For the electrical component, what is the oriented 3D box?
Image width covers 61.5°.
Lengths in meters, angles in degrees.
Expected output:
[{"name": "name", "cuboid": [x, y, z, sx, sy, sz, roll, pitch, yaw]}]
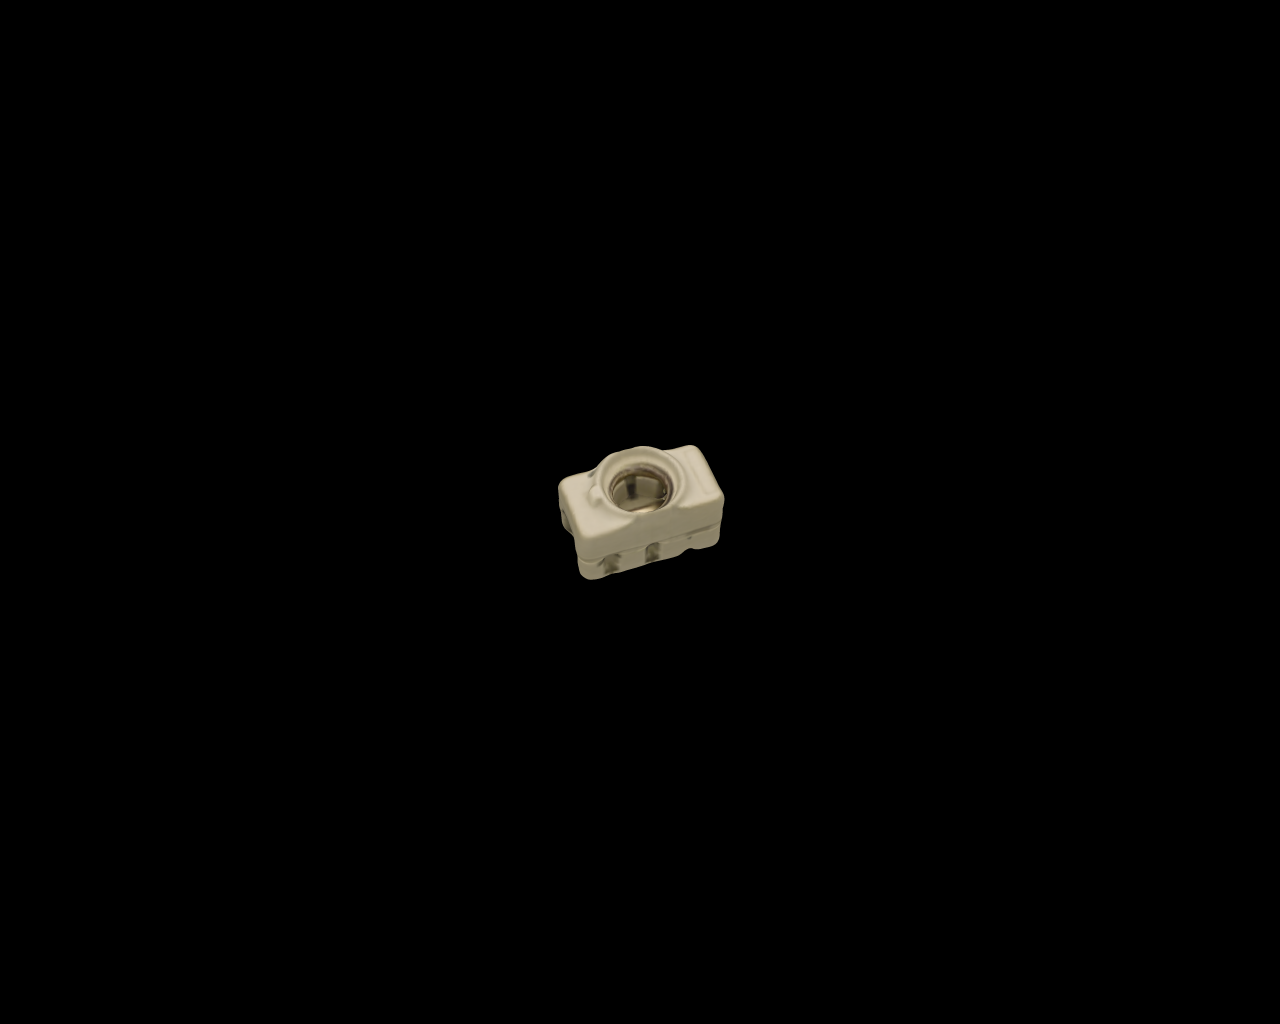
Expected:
[{"name": "electrical component", "cuboid": [0.001, -0.003, 0.650, 0.089, 0.050, 0.055, -15, -35, -11]}]
